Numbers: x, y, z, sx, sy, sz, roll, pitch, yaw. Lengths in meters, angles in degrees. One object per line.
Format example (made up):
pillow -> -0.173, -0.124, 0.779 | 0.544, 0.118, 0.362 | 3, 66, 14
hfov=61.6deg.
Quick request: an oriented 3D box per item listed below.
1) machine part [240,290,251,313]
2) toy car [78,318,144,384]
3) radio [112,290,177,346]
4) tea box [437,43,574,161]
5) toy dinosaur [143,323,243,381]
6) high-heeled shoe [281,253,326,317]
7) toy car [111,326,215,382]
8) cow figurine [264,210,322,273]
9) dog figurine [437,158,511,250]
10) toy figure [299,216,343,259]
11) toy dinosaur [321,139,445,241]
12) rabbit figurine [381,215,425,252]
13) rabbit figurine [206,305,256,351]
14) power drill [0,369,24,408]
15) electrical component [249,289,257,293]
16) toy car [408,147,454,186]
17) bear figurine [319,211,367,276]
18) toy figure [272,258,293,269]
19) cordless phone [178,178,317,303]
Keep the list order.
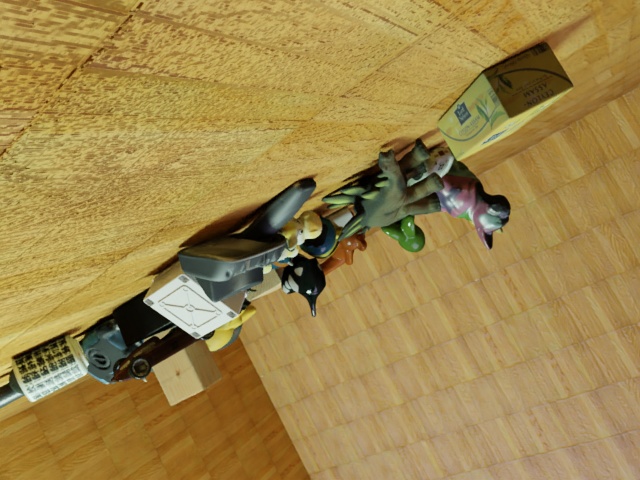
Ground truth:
machine part -> -0.148, 0.074, 1.039 | 0.084, 0.039, 0.139 | -26, -140, 38
toy car -> -0.395, 0.195, 1.039 | 0.161, 0.109, 0.103 | -43, -168, 29
radio -> -0.242, 0.102, 0.956 | 0.230, 0.073, 0.131 | -27, 175, 24
tea box -> 0.233, -0.173, 0.702 | 0.098, 0.068, 0.169 | -28, 177, -8
toy dinosaur -> -0.277, 0.221, 1.362 | 0.405, 0.192, 0.131 | -22, 175, -42
high-heeled shoe -> -0.041, 0.048, 1.091 | 0.086, 0.145, 0.249 | -13, -148, -10
toy car -> -0.282, 0.193, 0.968 | 0.202, 0.053, 0.089 | -26, -172, -40
cow figurine -> -0.080, 0.002, 0.866 | 0.167, 0.068, 0.098 | -31, 168, 30
dog figurine -> 0.302, -0.076, 1.165 | 0.108, 0.219, 0.191 | -40, -176, -43
toy figure -> -0.006, -0.004, 1.077 | 0.089, 0.082, 0.180 | -56, 175, 7
toy dinosaur -> 0.111, -0.071, 0.970 | 0.199, 0.105, 0.471 | -21, 167, 5
rabbit figurine -> 0.212, -0.049, 1.337 | 0.121, 0.170, 0.159 | -30, 176, 16
rabbit figurine -> -0.231, 0.174, 1.251 | 0.162, 0.122, 0.173 | -34, 145, -60
power drill -> -0.589, 0.296, 1.072 | 0.207, 0.086, 0.232 | -23, 173, -9
electrical component -> -0.180, 0.090, 1.128 | 0.045, 0.078, 0.102 | -52, 152, -26
toy car -> 0.197, -0.111, 1.079 | 0.073, 0.056, 0.201 | -24, 159, -31
bear figurine -> 0.044, 0.009, 1.347 | 0.132, 0.120, 0.196 | -23, 173, -7
toy figure -> -0.087, 0.027, 1.081 | 0.064, 0.057, 0.154 | 7, 170, -17
cordless phone -> -0.087, -0.010, 0.715 | 0.184, 0.089, 0.146 | -44, 167, 32
